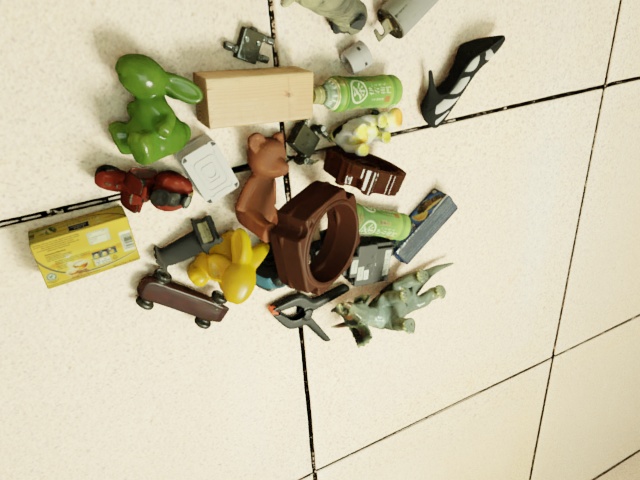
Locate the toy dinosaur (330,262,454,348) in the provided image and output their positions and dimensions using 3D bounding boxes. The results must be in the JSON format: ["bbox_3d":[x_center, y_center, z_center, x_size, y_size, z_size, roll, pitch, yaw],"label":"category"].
[{"bbox_3d":[0.191,0.158,1.384,0.405,0.192,0.131,-21,94,-48],"label":"toy dinosaur"}]

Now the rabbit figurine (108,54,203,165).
[{"bbox_3d":[-0.282,-0.234,0.921,0.159,0.121,0.170,-23,126,-27],"label":"rabbit figurine"}]

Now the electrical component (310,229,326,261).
[{"bbox_3d":[0.010,0.021,1.265,0.075,0.048,0.119,-23,123,-19],"label":"electrical component"}]

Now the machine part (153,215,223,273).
[{"bbox_3d":[-0.269,0.008,1.087,0.139,0.084,0.039,-31,156,-3],"label":"machine part"}]

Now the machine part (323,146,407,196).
[{"bbox_3d":[0.094,-0.148,1.156,0.179,0.180,0.056,4,115,-32],"label":"machine part"}]

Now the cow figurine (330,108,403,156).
[{"bbox_3d":[0.104,-0.242,1.170,0.167,0.098,0.068,-33,125,-35],"label":"cow figurine"}]

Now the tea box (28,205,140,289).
[{"bbox_3d":[-0.432,0.011,0.990,0.170,0.068,0.098,-18,121,-21],"label":"tea box"}]

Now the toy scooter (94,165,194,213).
[{"bbox_3d":[-0.307,-0.087,0.972,0.184,0.135,0.075,7,108,-34],"label":"toy scooter"}]

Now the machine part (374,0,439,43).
[{"bbox_3d":[0.200,-0.497,1.096,0.243,0.079,0.079,-48,128,-2],"label":"machine part"}]

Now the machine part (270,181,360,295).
[{"bbox_3d":[-0.002,-0.003,1.112,0.201,0.087,0.200,-41,137,-36],"label":"machine part"}]

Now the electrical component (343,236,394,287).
[{"bbox_3d":[0.111,0.051,1.333,0.134,0.058,0.114,-4,113,-28],"label":"electrical component"}]

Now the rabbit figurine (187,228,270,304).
[{"bbox_3d":[-0.172,0.061,1.102,0.121,0.173,0.162,35,98,-34],"label":"rabbit figurine"}]

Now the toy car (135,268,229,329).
[{"bbox_3d":[-0.289,0.124,1.140,0.202,0.053,0.089,25,105,-32],"label":"toy car"}]

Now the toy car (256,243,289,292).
[{"bbox_3d":[-0.085,0.041,1.197,0.161,0.109,0.102,-58,151,-7],"label":"toy car"}]

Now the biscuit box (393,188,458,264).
[{"bbox_3d":[0.256,-0.035,1.372,0.202,0.059,0.062,-48,126,-1],"label":"biscuit box"}]

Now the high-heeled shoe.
[{"bbox_3d":[0.337,-0.365,1.243,0.249,0.086,0.145,-29,129,-10],"label":"high-heeled shoe"}]

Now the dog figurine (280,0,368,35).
[{"bbox_3d":[0.030,-0.440,0.973,0.190,0.172,0.121,19,114,-28],"label":"dog figurine"}]

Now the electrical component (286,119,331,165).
[{"bbox_3d":[-0.024,-0.206,1.123,0.102,0.045,0.078,-58,138,-14],"label":"electrical component"}]

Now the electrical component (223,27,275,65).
[{"bbox_3d":[-0.132,-0.365,1.003,0.094,0.021,0.063,8,109,-32],"label":"electrical component"}]

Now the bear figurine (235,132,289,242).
[{"bbox_3d":[-0.099,-0.112,1.091,0.120,0.132,0.195,-14,129,-59],"label":"bear figurine"}]
